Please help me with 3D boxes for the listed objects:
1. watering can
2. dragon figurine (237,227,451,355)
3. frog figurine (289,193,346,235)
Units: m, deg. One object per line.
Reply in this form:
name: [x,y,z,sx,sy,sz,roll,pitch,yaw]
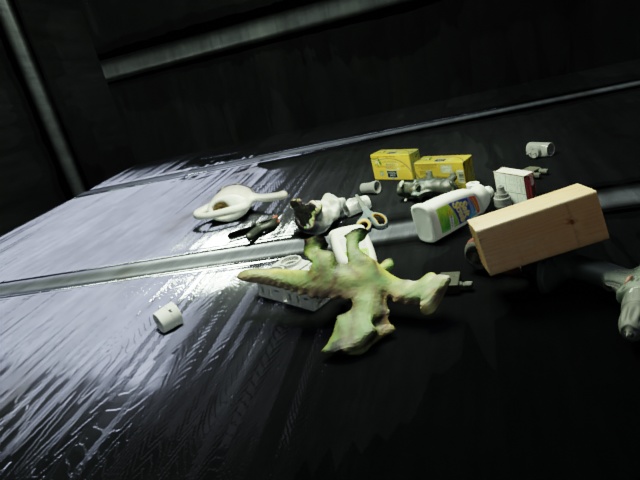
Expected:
watering can: [-0.278,-0.139,1.839,0.347,0.102,0.228,-14,20,4]
dragon figurine: [0.037,0.107,0.968,0.410,0.119,0.249,-13,39,6]
frog figurine: [0.005,-0.076,1.519,0.136,0.123,0.160,-15,-7,38]
